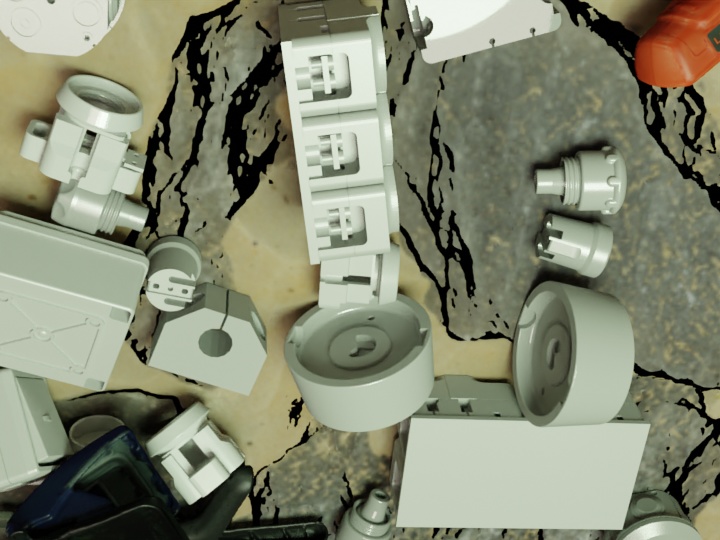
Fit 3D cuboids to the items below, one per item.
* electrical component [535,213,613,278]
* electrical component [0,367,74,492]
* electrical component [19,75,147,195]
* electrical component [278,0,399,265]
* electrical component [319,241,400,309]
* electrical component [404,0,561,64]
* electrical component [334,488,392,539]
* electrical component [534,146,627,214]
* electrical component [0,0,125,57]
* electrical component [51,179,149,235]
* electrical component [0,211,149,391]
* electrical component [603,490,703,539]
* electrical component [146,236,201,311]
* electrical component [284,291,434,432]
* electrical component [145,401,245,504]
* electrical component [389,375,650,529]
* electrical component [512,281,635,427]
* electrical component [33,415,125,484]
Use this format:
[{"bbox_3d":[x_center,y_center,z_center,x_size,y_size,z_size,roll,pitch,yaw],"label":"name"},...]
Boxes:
[{"bbox_3d":[0.157,-0.019,0.791,0.046,0.040,0.040,15,116,-7],"label":"electrical component"},{"bbox_3d":[-0.257,0.110,0.790,0.061,0.061,0.096,-19,80,4],"label":"electrical component"},{"bbox_3d":[-0.176,-0.091,0.708,0.078,0.058,0.057,20,117,-15],"label":"electrical component"},{"bbox_3d":[-0.013,-0.093,0.705,0.062,0.089,0.150,-7,118,-2],"label":"electrical component"},{"bbox_3d":[0.000,0.000,0.782,0.055,0.048,0.066,5,117,0],"label":"electrical component"},{"bbox_3d":[0.076,-0.174,0.689,0.089,0.055,0.050,-15,118,2],"label":"electrical component"},{"bbox_3d":[0.007,0.211,0.896,0.043,0.043,0.062,16,114,-14],"label":"electrical component"},{"bbox_3d":[0.156,-0.063,0.765,0.062,0.048,0.048,-1,118,2],"label":"electrical component"},{"bbox_3d":[-0.187,-0.173,0.666,0.080,0.051,0.080,-2,118,-4],"label":"electrical component"},{"bbox_3d":[-0.178,-0.044,0.740,0.062,0.043,0.043,19,115,-16],"label":"electrical component"},{"bbox_3d":[-0.214,0.024,0.747,0.109,0.056,0.108,17,137,-14],"label":"electrical component"},{"bbox_3d":[0.251,0.234,0.928,0.080,0.051,0.080,-2,118,-5],"label":"electrical component"},{"bbox_3d":[-0.134,0.003,0.768,0.040,0.046,0.040,-3,119,-5],"label":"electrical component"},{"bbox_3d":[0.003,0.071,0.787,0.108,0.108,0.060,-12,125,1],"label":"electrical component"},{"bbox_3d":[-0.127,0.139,0.829,0.058,0.078,0.057,-39,92,-6],"label":"electrical component"},{"bbox_3d":[0.123,0.146,0.863,0.186,0.060,0.105,2,118,-7],"label":"electrical component"},{"bbox_3d":[0.163,0.064,0.800,0.060,0.108,0.108,6,117,-16],"label":"electrical component"},{"bbox_3d":[-0.223,0.158,0.842,0.079,0.044,0.077,0,118,-9],"label":"electrical component"}]
